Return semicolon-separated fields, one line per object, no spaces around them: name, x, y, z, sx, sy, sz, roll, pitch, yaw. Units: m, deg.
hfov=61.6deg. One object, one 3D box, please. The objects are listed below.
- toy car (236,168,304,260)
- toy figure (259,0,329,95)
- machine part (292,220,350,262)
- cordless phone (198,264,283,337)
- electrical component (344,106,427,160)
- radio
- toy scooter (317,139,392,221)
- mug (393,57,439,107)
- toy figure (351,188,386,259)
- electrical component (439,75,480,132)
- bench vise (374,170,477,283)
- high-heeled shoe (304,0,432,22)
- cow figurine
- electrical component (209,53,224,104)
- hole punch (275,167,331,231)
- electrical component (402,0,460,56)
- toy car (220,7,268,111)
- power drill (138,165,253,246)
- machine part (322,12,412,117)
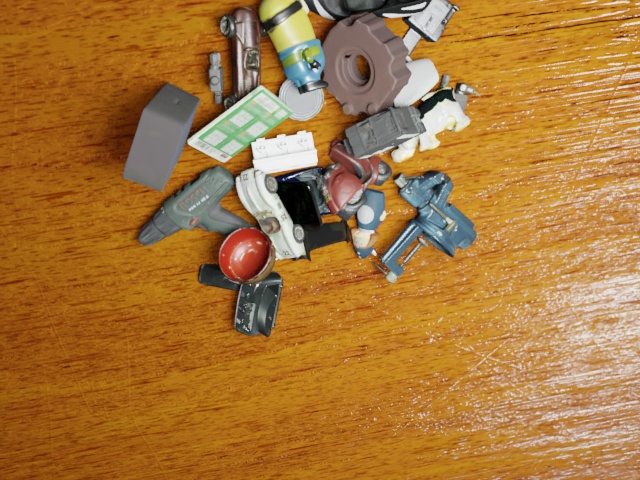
toy car;-0.097;-0.049;1.051;0.074;0.056;0.201;-9;120;38
toy figure;-0.045;-0.349;0.950;0.082;0.089;0.180;-10;105;33
machine part;-0.002;-0.003;1.147;0.139;0.039;0.084;-17;105;2
cordless phone;-0.180;0.128;1.166;0.184;0.089;0.146;13;111;0
electrical component;0.113;-0.197;0.999;0.134;0.115;0.058;-21;87;35
radio;-0.273;-0.183;0.940;0.073;0.230;0.131;22;112;-14
toy scooter;0.052;-0.129;1.059;0.135;0.184;0.075;43;144;-1
mug;0.164;-0.310;1.030;0.107;0.081;0.109;-25;86;-5
toy figure;0.098;-0.031;1.138;0.058;0.064;0.154;-1;110;-34
electrical component;0.267;-0.269;1.069;0.078;0.045;0.102;12;110;-13
bench vise;0.204;-0.021;1.118;0.223;0.129;0.240;39;92;-25
high-heeled shoe;0.067;-0.424;0.928;0.249;0.145;0.086;-2;111;-8
cow figurine;0.200;-0.222;1.050;0.167;0.068;0.098;-29;89;24
electrical component;-0.191;-0.296;0.990;0.021;0.063;0.093;0;113;-4
hole punch;-0.039;-0.083;1.093;0.116;0.092;0.142;0;122;30
electrical component;0.193;-0.404;1.006;0.075;0.048;0.119;35;102;-17
toy car;-0.132;-0.315;0.979;0.089;0.053;0.201;-18;117;-42
power drill;-0.224;-0.022;1.096;0.207;0.086;0.232;42;99;-12
machine part;0.076;-0.310;0.965;0.056;0.180;0.179;-35;120;-39
